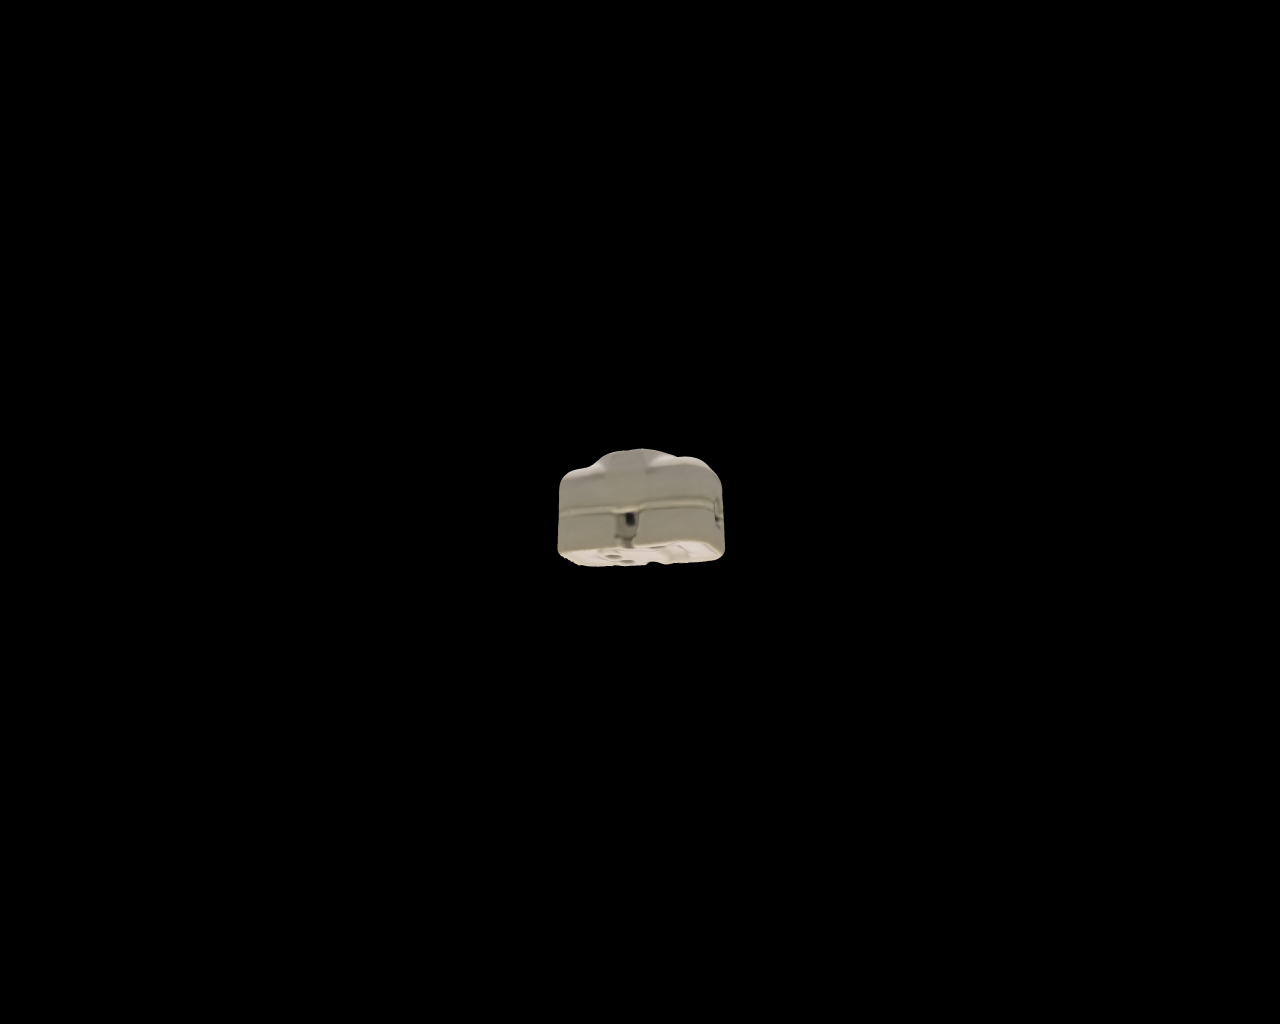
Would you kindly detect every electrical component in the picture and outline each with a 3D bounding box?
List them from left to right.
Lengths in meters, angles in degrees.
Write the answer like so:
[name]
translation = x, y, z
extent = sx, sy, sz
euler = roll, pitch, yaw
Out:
[electrical component]
translation = 0.001, -0.003, 0.650
extent = 0.095, 0.059, 0.053
euler = -5, -15, 18
